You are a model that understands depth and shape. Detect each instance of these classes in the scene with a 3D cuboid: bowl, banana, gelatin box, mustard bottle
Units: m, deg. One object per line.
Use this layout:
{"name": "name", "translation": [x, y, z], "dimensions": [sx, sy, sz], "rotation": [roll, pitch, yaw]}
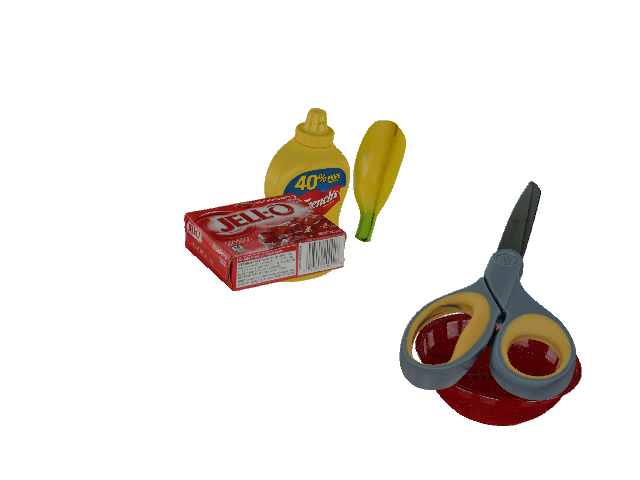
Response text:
{"name": "bowl", "translation": [0.170, 0.133, 1.046], "dimensions": [0.162, 0.055, 0.162], "rotation": [5, 26, -2]}
{"name": "banana", "translation": [0.047, -0.068, 0.901], "dimensions": [0.037, 0.070, 0.197], "rotation": [24, 24, -1]}
{"name": "gelatin box", "translation": [-0.038, -0.001, 0.726], "dimensions": [0.089, 0.030, 0.073], "rotation": [-11, 30, -28]}
{"name": "mustard bottle", "translation": [-0.015, -0.051, 1.149], "dimensions": [0.096, 0.192, 0.058], "rotation": [-9, 32, -29]}

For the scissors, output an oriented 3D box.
{"name": "scissors", "translation": [0.116, 0.025, 0.586], "dimensions": [0.096, 0.016, 0.201], "rotation": [21, 40, 28]}
